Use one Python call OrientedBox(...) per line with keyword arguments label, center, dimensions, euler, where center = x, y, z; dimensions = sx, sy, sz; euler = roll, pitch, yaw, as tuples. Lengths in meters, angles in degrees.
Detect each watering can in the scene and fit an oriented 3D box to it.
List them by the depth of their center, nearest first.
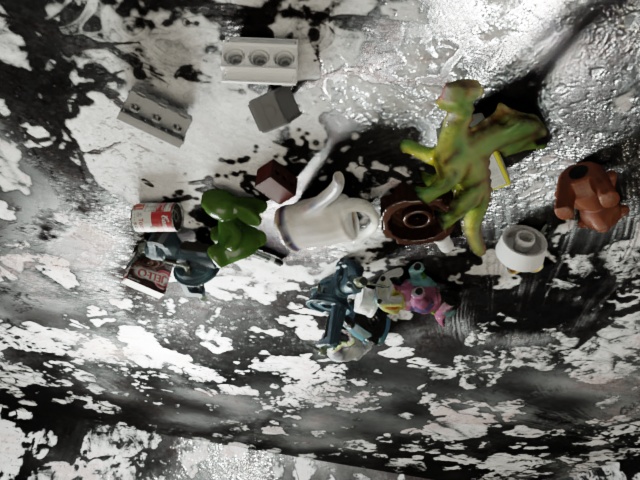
OrientedBox(label="watering can", center=(0.003, -0.055, 1.100), dimensions=(0.224, 0.106, 0.343), euler=(-11, 159, 15))

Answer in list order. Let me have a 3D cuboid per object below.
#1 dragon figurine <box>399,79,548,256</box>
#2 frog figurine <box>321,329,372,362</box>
OrientedBox(label="dragon figurine", center=(0.301, -0.133, 0.940), dimensions=(0.240, 0.125, 0.404), euler=(-31, 130, 24))
OrientedBox(label="frog figurine", center=(0.082, 0.325, 1.602), dimensions=(0.138, 0.124, 0.157), euler=(19, 164, 37))
